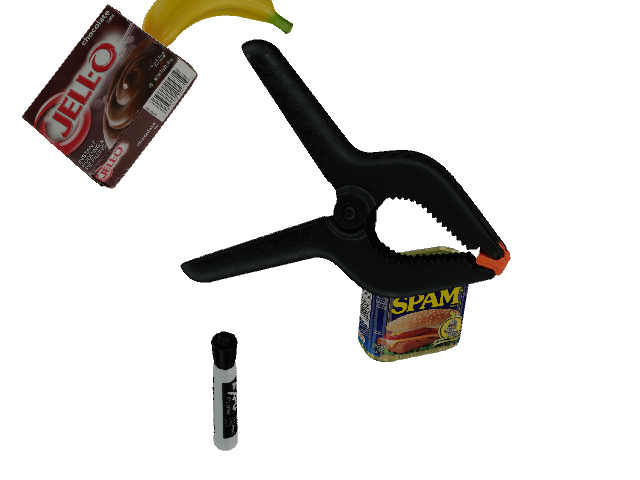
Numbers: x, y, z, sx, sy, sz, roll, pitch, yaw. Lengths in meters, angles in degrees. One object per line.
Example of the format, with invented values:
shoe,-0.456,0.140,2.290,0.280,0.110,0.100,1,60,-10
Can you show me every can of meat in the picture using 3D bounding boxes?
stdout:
can of meat,0.086,0.060,0.991,0.102,0.084,0.057,-8,33,-19

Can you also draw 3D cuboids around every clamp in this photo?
clamp,0.020,-0.030,0.674,0.210,0.165,0.036,14,15,13

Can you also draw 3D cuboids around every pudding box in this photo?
pudding box,-0.160,-0.110,0.813,0.090,0.113,0.039,38,-1,27

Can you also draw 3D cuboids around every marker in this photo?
marker,-0.072,0.113,0.802,0.020,0.121,0.020,2,41,-2

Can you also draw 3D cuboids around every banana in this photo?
banana,-0.105,-0.218,1.007,0.070,0.037,0.197,46,40,19
